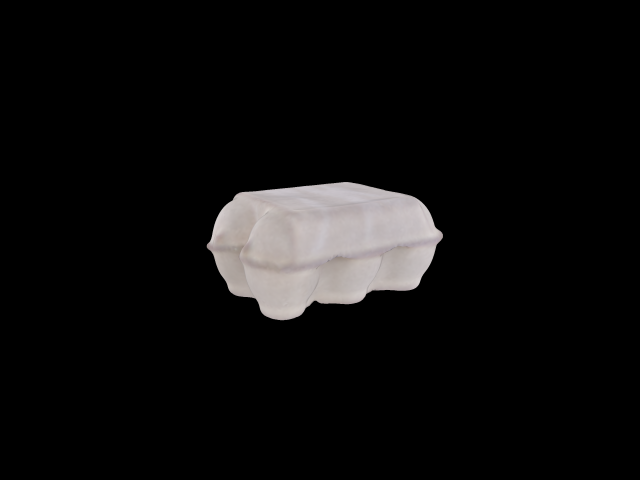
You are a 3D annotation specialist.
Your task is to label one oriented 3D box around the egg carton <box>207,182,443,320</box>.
[{"bbox_3d":[0.004,0.001,0.400,0.151,0.069,0.107,-10,18,-33],"label":"egg carton"}]
